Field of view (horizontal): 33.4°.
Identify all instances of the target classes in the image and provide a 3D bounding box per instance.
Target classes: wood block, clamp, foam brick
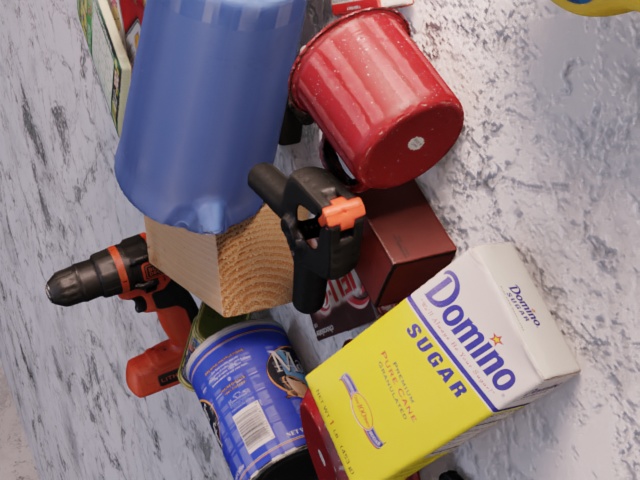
[{"bbox_3d":[-0.092,-0.005,1.001,0.206,0.090,0.091,24,123,61],"label":"wood block"},{"bbox_3d":[-0.005,0.001,0.752,0.120,0.039,0.172,66,166,-10],"label":"clamp"},{"bbox_3d":[0.049,-0.003,0.743,0.078,0.052,0.051,63,153,29],"label":"foam brick"}]

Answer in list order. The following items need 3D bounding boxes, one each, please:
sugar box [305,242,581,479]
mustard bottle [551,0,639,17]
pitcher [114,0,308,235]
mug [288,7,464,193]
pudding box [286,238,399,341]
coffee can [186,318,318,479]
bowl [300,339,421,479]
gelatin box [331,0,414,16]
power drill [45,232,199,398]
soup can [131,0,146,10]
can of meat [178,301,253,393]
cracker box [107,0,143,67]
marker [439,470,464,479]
[{"bbox_3d":[0.071,0.085,0.677,0.176,0.048,0.093,-44,62,40],"label":"sugar box"},{"bbox_3d":[0.137,-0.147,0.479,0.192,0.058,0.096,37,135,55],"label":"mustard bottle"},{"bbox_3d":[-0.085,-0.136,0.823,0.149,0.144,0.243,34,141,11],"label":"pitcher"},{"bbox_3d":[0.034,-0.079,0.691,0.081,0.093,0.117,57,135,28],"label":"mug"},{"bbox_3d":[0.021,0.024,0.832,0.114,0.039,0.090,-32,72,64],"label":"pudding box"},{"bbox_3d":[-0.050,0.158,0.974,0.140,0.102,0.103,60,150,33],"label":"coffee can"},{"bbox_3d":[0.025,0.161,0.832,0.162,0.055,0.162,162,90,-77],"label":"bowl"},{"bbox_3d":[0.030,-0.198,0.717,0.073,0.030,0.089,17,117,64],"label":"gelatin box"},{"bbox_3d":[-0.195,0.083,1.175,0.057,0.184,0.188,-130,26,-50],"label":"power drill"},{"bbox_3d":[-0.129,-0.224,0.951,0.102,0.068,0.069,39,148,3],"label":"soup can"},{"bbox_3d":[-0.101,0.092,1.071,0.084,0.057,0.102,112,173,-48],"label":"can of meat"},{"bbox_3d":[-0.161,-0.181,1.087,0.164,0.072,0.214,9,110,66],"label":"cracker box"},{"bbox_3d":[0.118,0.194,0.731,0.121,0.020,0.020,36,133,55],"label":"marker"}]
